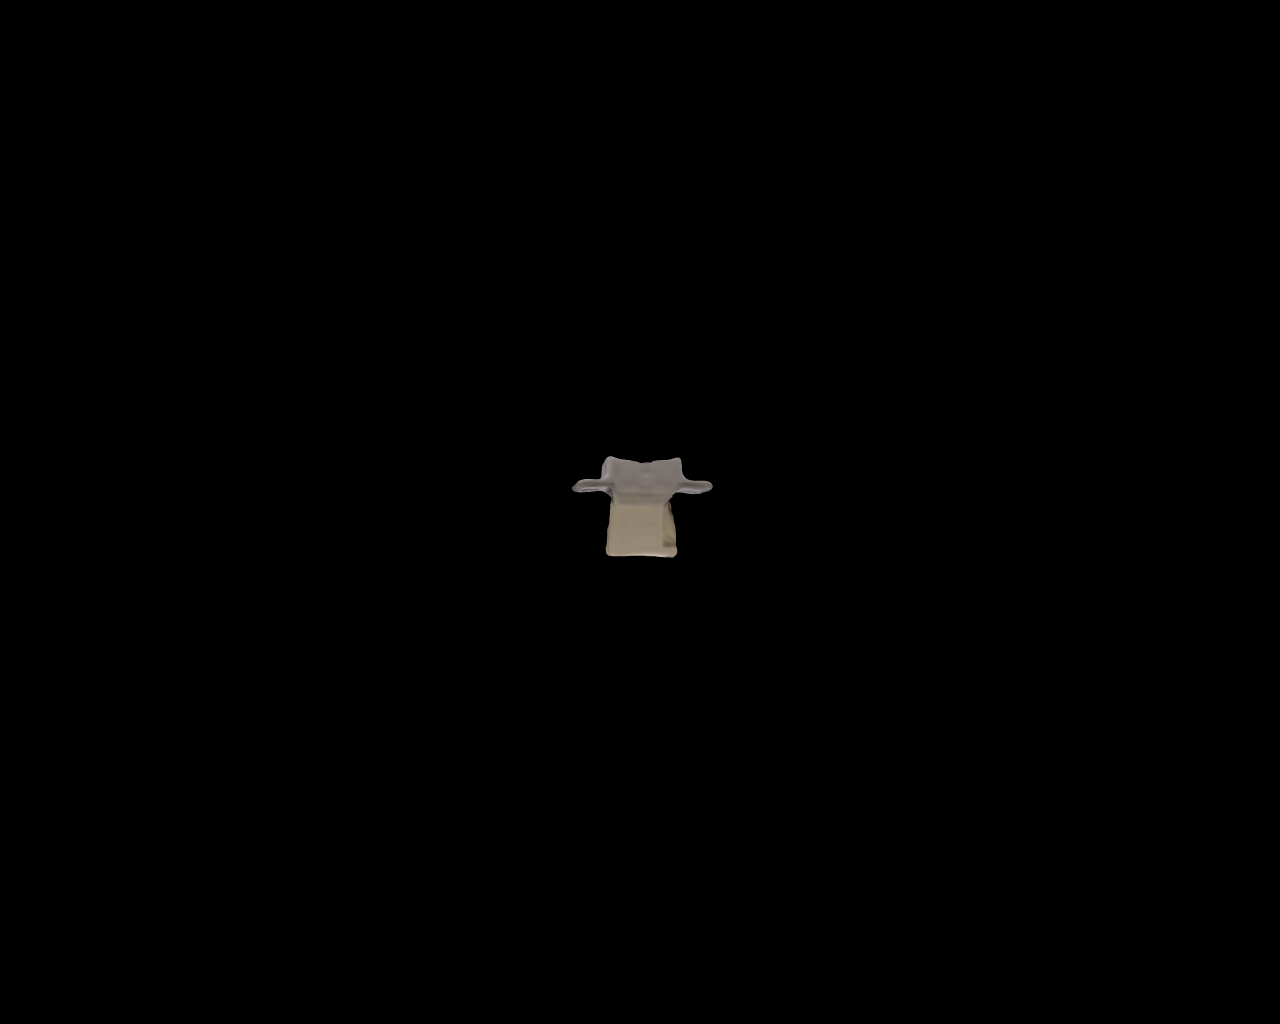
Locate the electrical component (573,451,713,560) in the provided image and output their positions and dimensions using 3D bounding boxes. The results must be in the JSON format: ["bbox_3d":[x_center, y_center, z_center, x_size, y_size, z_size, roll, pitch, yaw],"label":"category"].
[{"bbox_3d":[0.001,-0.003,0.650,0.081,0.063,0.042,0,-4,-7],"label":"electrical component"}]
